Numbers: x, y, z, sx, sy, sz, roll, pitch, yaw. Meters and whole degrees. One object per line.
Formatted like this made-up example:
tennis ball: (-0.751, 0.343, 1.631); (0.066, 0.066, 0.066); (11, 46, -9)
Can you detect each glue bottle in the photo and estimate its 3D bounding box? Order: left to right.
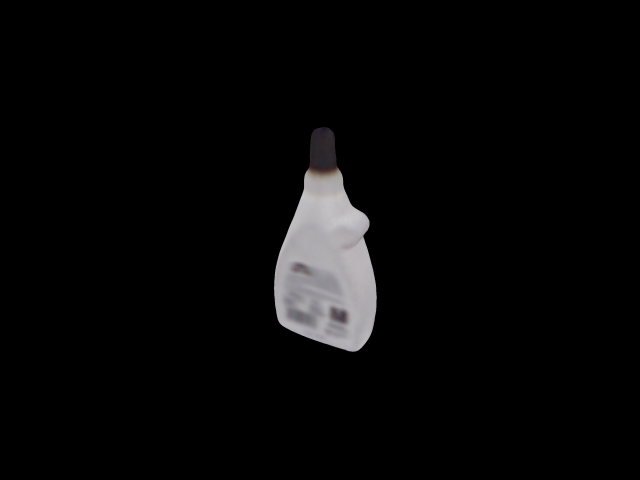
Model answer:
glue bottle: (0.004, 0.001, 0.400); (0.078, 0.173, 0.037); (17, 41, 21)
